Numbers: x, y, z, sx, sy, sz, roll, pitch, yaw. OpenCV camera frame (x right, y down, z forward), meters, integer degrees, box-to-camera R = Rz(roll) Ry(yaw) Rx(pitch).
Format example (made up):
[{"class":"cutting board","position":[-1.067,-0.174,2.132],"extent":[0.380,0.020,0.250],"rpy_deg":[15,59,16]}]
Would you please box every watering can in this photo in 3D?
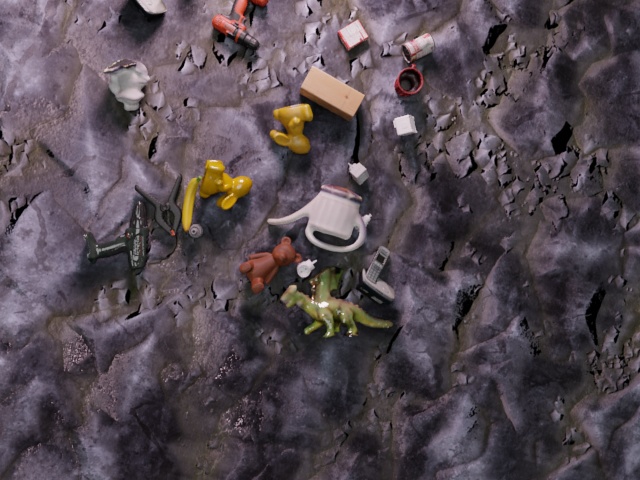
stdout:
[{"class":"watering can","position":[0.005,-0.091,1.805],"extent":[0.348,0.104,0.225],"rpy_deg":[19,89,4]}]

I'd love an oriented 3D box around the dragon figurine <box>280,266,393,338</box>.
[{"class":"dragon figurine","position":[0.058,0.214,1.818],"extent":[0.411,0.121,0.244],"rpy_deg":[-4,85,-19]}]

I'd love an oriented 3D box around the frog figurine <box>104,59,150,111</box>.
[{"class":"frog figurine","position":[-0.644,-0.528,1.753],"extent":[0.138,0.125,0.156],"rpy_deg":[-24,130,-12]}]
